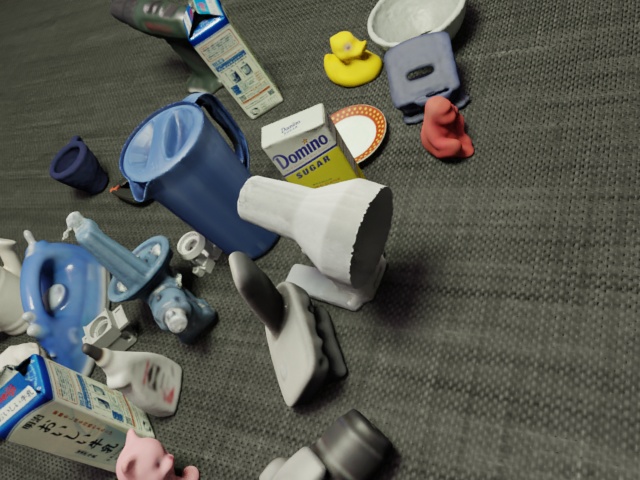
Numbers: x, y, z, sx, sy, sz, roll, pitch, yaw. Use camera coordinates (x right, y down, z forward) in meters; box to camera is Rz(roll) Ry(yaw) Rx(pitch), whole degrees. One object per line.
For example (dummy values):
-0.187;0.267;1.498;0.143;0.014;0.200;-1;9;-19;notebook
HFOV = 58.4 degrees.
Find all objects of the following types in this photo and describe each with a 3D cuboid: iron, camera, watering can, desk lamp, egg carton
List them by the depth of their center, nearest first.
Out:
0.019;0.255;0.598;0.137;0.101;0.142;-48;49;-6;camera
0.006;0.003;0.700;0.202;0.214;0.118;12;66;35;desk lamp
-0.503;0.244;0.928;0.150;0.070;0.107;-44;48;-3;egg carton
-0.433;0.102;0.935;0.118;0.142;0.258;-29;49;11;iron
-0.591;0.079;1.007;0.100;0.195;0.173;-11;55;24;watering can

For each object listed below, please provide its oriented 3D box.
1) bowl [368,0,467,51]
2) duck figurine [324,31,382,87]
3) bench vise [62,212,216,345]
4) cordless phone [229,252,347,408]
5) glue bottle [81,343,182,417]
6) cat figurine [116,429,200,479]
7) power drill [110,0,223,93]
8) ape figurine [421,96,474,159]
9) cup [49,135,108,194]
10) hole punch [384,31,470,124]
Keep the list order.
0.167;-0.354;0.941;0.167;0.075;0.167;-15;53;21;bowl
0.046;-0.317;0.978;0.104;0.086;0.077;10;65;35;duck figurine
-0.249;0.042;0.816;0.206;0.220;0.121;18;70;37;bench vise
-0.054;0.105;0.685;0.094;0.186;0.147;-32;49;8;cordless phone
-0.250;0.175;0.759;0.037;0.174;0.078;-17;52;20;glue bottle
-0.209;0.297;0.689;0.067;0.118;0.128;-12;54;23;cat figurine
-0.284;-0.390;1.136;0.228;0.209;0.076;14;67;36;power drill
0.172;-0.161;0.796;0.075;0.092;0.078;12;66;35;ape figurine
-0.477;-0.147;1.160;0.091;0.095;0.117;-20;52;18;cup
0.159;-0.244;0.860;0.108;0.091;0.101;-15;53;21;hole punch
